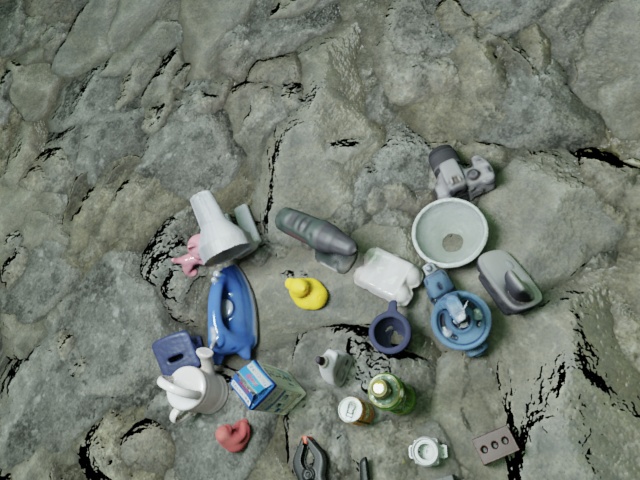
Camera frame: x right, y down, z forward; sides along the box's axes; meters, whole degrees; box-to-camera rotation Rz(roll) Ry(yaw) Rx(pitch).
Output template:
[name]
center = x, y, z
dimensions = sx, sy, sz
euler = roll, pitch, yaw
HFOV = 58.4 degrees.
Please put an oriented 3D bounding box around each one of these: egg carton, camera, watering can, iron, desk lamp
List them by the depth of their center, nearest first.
[watering can]
center = -0.295, 0.331, 1.303
dimensions = 0.100, 0.194, 0.173
euler = 0, 70, 19
[egg carton]
center = 0.156, 0.083, 1.311
dimensions = 0.150, 0.069, 0.107
euler = 26, 80, 25
[camera]
center = 0.318, -0.164, 1.329
dimensions = 0.143, 0.101, 0.136
euler = -23, 65, 10
[iron]
center = -0.230, 0.160, 1.374
dimensions = 0.118, 0.142, 0.258
euler = -13, 67, 15
[desk lamp]
center = -0.234, -0.022, 1.403
dimensions = 0.118, 0.214, 0.203
euler = -28, 64, 8

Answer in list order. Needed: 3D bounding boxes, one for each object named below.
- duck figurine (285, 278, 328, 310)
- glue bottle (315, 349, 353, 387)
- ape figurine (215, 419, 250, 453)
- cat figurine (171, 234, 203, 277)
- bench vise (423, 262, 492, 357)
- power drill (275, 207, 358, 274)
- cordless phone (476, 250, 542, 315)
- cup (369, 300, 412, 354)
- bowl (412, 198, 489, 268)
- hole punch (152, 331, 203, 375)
[duck figurine]
center = -0.036, 0.120, 1.354
dimensions = 0.104, 0.086, 0.077
euler = 23, 79, 25
[glue bottle]
center = 0.023, 0.268, 1.229
dimensions = 0.037, 0.173, 0.078
euler = 19, 78, 25
[ape figurine]
center = -0.203, 0.439, 1.288
dimensions = 0.077, 0.092, 0.076
euler = -2, 70, 18
[cat figurine]
center = -0.320, 0.031, 1.467
dimensions = 0.127, 0.118, 0.067
euler = -28, 64, 7
[bench vise]
center = 0.259, 0.137, 1.170
dimensions = 0.121, 0.220, 0.207
euler = -47, 63, -2
[power drill]
center = 0.012, 0.005, 1.311
dimensions = 0.228, 0.209, 0.076
euler = 26, 80, 25
[cordless phone]
center = 0.383, 0.072, 1.171
dimensions = 0.094, 0.185, 0.147
euler = -37, 63, 3
[cup]
center = 0.162, 0.197, 1.252
dimensions = 0.091, 0.095, 0.118
euler = 0, 71, 19
[bowl]
center = 0.295, -0.007, 1.293
dimensions = 0.167, 0.075, 0.167
euler = -6, 69, 17
[hole punch]
center = -0.340, 0.282, 1.395
dimensions = 0.108, 0.091, 0.101
euler = -23, 65, 10
